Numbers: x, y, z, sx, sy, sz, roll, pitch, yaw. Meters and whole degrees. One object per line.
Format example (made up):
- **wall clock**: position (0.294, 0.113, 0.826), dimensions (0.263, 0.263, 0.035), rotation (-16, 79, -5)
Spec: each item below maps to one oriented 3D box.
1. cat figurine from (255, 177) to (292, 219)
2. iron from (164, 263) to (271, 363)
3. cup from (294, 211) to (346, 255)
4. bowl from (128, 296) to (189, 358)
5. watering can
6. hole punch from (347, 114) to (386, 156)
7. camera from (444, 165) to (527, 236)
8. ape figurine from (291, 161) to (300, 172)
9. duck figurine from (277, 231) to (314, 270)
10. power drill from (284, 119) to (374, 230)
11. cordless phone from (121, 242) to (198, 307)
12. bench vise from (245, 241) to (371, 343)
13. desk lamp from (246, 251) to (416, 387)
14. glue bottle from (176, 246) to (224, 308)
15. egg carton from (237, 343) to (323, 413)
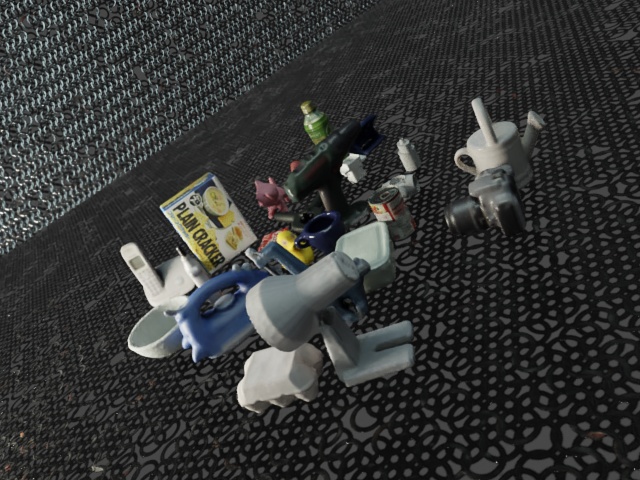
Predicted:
- **cat figurine**: position (-0.137, -0.128, 1.595), dimensions (0.067, 0.118, 0.128), rotation (-20, 29, 21)
- **iron**: position (-0.191, 0.127, 1.192), dimensions (0.259, 0.142, 0.118), rotation (-40, 28, -17)
- **cup**: position (0.011, 0.004, 1.244), dimensions (0.118, 0.095, 0.091), rotation (-31, 27, 0)
- **bowl**: position (-0.337, 0.207, 1.281), dimensions (0.167, 0.075, 0.167), rotation (-24, 28, 14)
- **watering can**: position (0.350, -0.196, 1.128), dimensions (0.173, 0.194, 0.100), rotation (-29, 27, 4)
- **hole punch**: position (0.117, -0.304, 1.663), dimensions (0.100, 0.091, 0.109), rotation (6, 44, 50)
- **camera**: position (0.302, -0.072, 1.071), dimensions (0.136, 0.101, 0.143), rotation (-18, 30, 23)
- **ape figurine**: position (-0.052, -0.185, 1.633), dimensions (0.076, 0.092, 0.078), rotation (-17, 30, 26)
- **duck figurine**: position (-0.068, 0.016, 1.317), dimensions (0.078, 0.086, 0.104), rotation (-41, 28, -18)
- **power drill**: position (0.039, -0.137, 1.330), dimensions (0.230, 0.209, 0.075), rotation (-36, 27, -10)
- **cordless phone**: position (-0.408, 0.070, 1.463), dimensions (0.147, 0.185, 0.094), rotation (-28, 27, 5)
- **bench vise**: position (-0.023, 0.068, 1.033), dimensions (0.207, 0.220, 0.121), rotation (-36, 27, -9)
- **desk lamp**: position (0.017, 0.123, 0.905), dimensions (0.203, 0.214, 0.118), rotation (-22, 28, 17)
- **glue bottle**: position (-0.281, 0.081, 1.327), dimensions (0.037, 0.173, 0.078), rotation (-36, 27, -10)
- **egg carton**: position (-0.066, 0.231, 0.968), dimensions (0.150, 0.069, 0.107), rotation (-20, 29, 21)
